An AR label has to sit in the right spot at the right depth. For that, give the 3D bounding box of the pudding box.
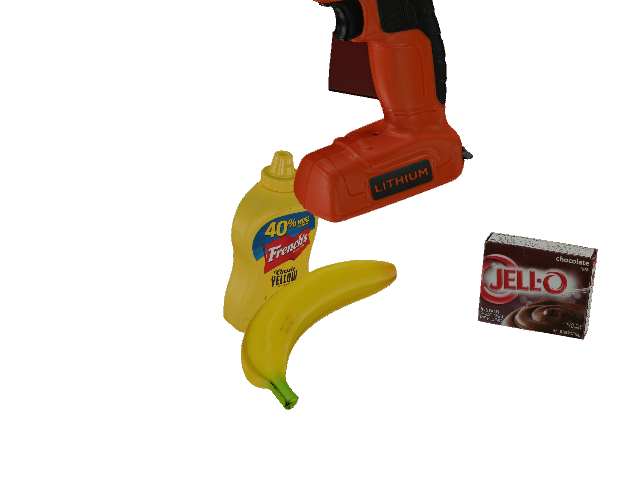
[{"bbox_3d":[0.222,0.045,1.094,0.114,0.090,0.039,8,22,17],"label":"pudding box"}]

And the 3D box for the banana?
[{"bbox_3d":[-0.009,0.060,0.816,0.070,0.037,0.197,31,39,10],"label":"banana"}]

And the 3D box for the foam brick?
[{"bbox_3d":[0.051,-0.146,0.878,0.078,0.051,0.053,13,25,18],"label":"foam brick"}]

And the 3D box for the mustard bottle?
[{"bbox_3d":[-0.048,-0.002,1.100,0.096,0.192,0.058,-13,33,-34],"label":"mustard bottle"}]

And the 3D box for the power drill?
[{"bbox_3d":[0.017,-0.107,0.597,0.184,0.188,0.057,-19,35,-22],"label":"power drill"}]
